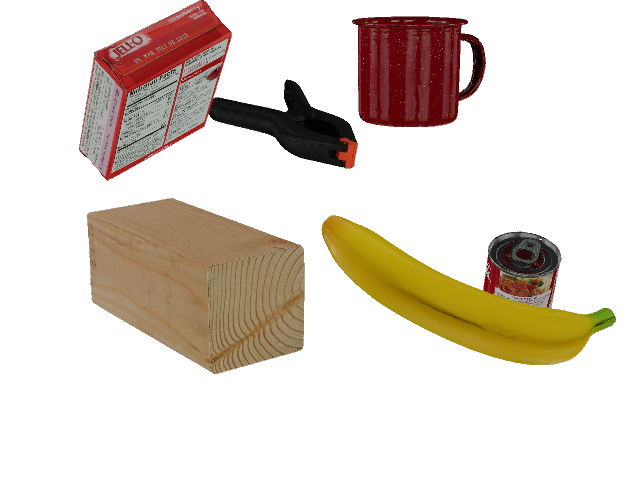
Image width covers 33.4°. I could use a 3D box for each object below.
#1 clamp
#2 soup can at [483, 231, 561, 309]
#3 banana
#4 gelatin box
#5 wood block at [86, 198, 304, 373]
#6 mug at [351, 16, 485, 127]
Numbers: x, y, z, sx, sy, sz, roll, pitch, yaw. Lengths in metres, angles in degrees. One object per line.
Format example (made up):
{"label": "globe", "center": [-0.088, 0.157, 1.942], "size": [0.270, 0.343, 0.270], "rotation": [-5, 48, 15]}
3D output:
{"label": "clamp", "center": [-0.034, -0.120, 1.104], "size": [0.120, 0.039, 0.172], "rotation": [-20, 38, -28]}
{"label": "soup can", "center": [0.190, 0.052, 1.026], "size": [0.068, 0.102, 0.068], "rotation": [1, 37, -1]}
{"label": "banana", "center": [0.083, 0.036, 0.671], "size": [0.198, 0.037, 0.069], "rotation": [21, 23, 11]}
{"label": "gelatin box", "center": [-0.091, -0.081, 0.581], "size": [0.073, 0.030, 0.089], "rotation": [-35, -15, -31]}
{"label": "wood block", "center": [-0.110, 0.032, 0.903], "size": [0.090, 0.090, 0.206], "rotation": [-12, 20, -36]}
{"label": "mug", "center": [0.082, -0.139, 0.869], "size": [0.117, 0.081, 0.093], "rotation": [-8, 17, -25]}
